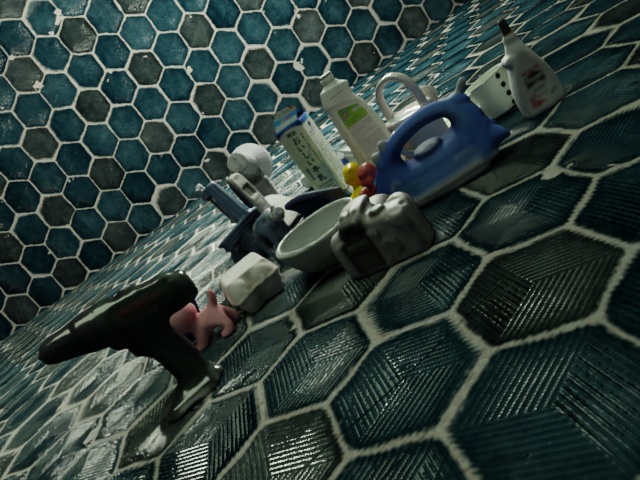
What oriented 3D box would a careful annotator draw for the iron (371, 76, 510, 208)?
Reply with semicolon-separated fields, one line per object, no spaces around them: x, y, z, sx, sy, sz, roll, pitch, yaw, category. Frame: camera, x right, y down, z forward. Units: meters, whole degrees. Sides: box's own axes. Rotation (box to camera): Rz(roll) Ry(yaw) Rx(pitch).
0.175;-0.149;0.963;0.258;0.141;0.118;-32;17;12;iron

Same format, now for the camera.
0.093;-0.031;0.874;0.143;0.101;0.137;-26;19;31;camera

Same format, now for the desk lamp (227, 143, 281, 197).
-0.166;-0.155;1.540;0.118;0.214;0.203;-34;17;8;desk lamp

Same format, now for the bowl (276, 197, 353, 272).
0.009;0.004;0.994;0.167;0.075;0.167;-33;17;11;bowl

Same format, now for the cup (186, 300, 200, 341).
-0.278;0.158;1.112;0.118;0.095;0.091;-36;16;0;cup

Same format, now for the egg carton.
-0.132;0.079;1.078;0.107;0.069;0.150;-40;17;-12;egg carton

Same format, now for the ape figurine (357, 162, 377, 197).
0.102;-0.103;1.071;0.076;0.092;0.077;-40;17;-14;ape figurine

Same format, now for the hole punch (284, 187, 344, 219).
-0.007;-0.076;1.219;0.108;0.091;0.101;-20;23;43;hole punch

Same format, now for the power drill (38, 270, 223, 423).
-0.256;0.163;0.849;0.230;0.209;0.075;-41;17;-15;power drill

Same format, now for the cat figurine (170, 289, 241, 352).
-0.227;0.136;1.029;0.127;0.118;0.067;-32;17;14;cat figurine

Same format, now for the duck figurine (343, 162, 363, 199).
0.079;-0.117;1.167;0.077;0.086;0.104;-33;17;10;duck figurine

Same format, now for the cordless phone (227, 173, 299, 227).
-0.136;-0.100;1.375;0.094;0.185;0.148;-28;18;26;cordless phone

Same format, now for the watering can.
0.178;-0.234;1.096;0.100;0.194;0.173;-27;19;28;watering can

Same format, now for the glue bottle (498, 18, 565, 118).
0.345;-0.298;0.973;0.078;0.173;0.037;-36;17;1;glue bottle

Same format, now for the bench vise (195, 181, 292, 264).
-0.161;-0.055;1.243;0.207;0.220;0.121;-28;19;26;bench vise
